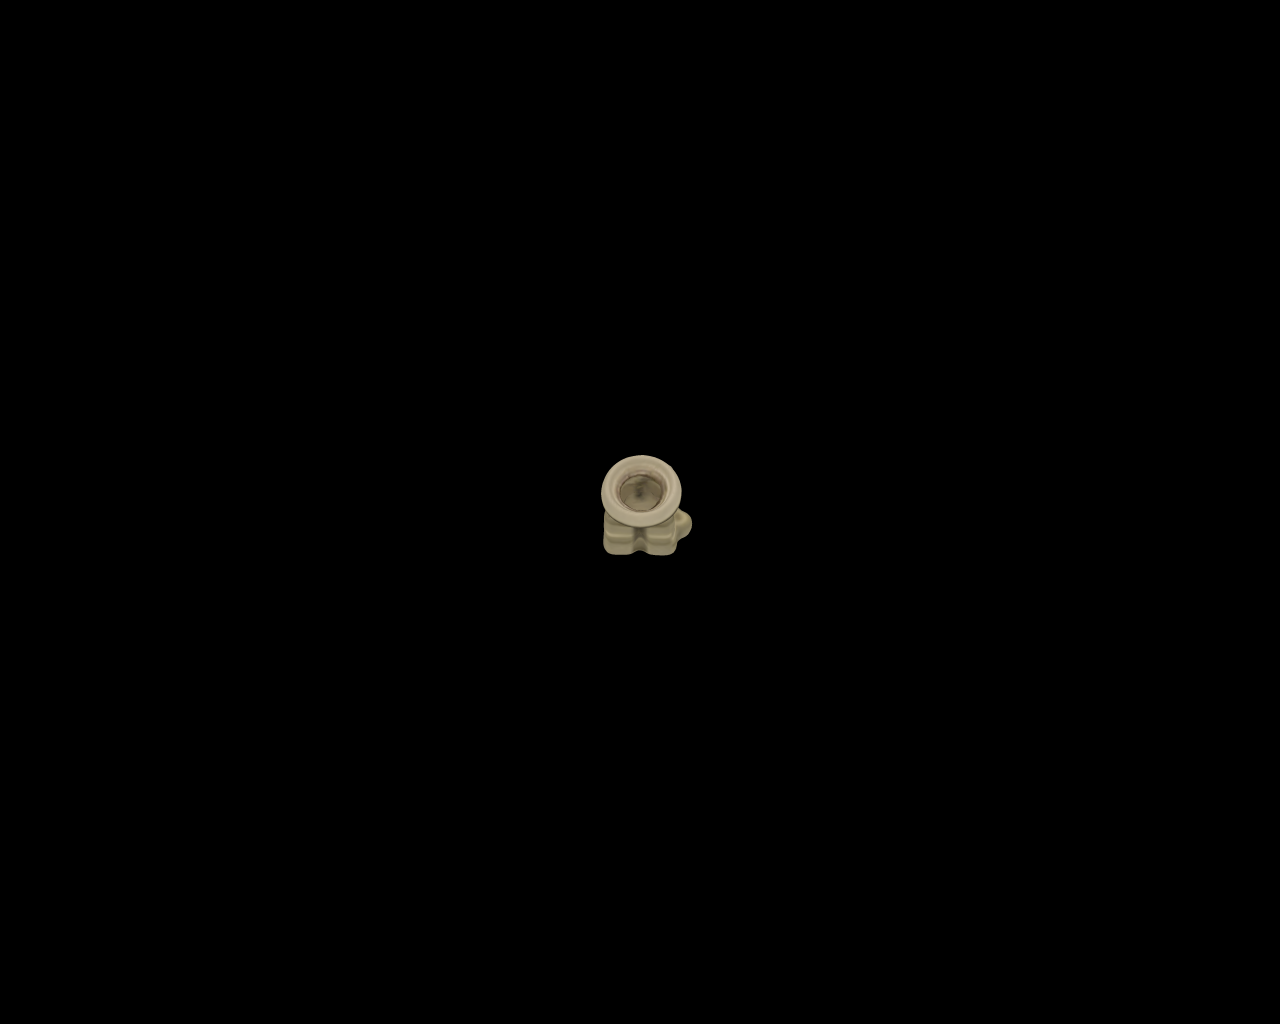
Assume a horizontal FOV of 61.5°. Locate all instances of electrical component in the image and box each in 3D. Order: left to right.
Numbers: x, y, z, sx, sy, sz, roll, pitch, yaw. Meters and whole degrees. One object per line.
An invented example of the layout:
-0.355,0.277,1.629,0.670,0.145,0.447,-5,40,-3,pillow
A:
0.001,-0.003,0.650,0.066,0.048,0.055,0,-32,0,electrical component
